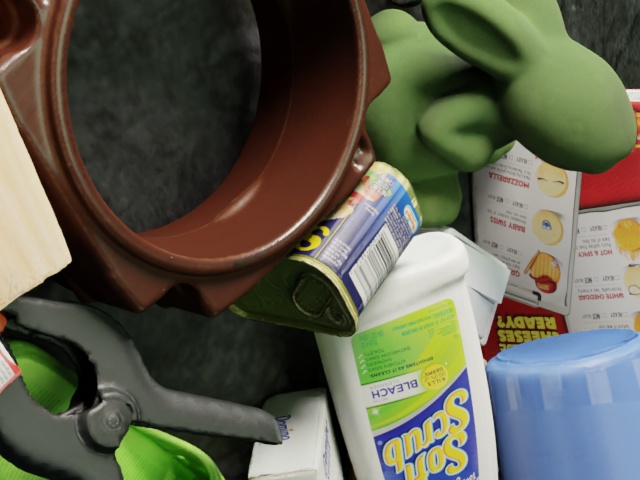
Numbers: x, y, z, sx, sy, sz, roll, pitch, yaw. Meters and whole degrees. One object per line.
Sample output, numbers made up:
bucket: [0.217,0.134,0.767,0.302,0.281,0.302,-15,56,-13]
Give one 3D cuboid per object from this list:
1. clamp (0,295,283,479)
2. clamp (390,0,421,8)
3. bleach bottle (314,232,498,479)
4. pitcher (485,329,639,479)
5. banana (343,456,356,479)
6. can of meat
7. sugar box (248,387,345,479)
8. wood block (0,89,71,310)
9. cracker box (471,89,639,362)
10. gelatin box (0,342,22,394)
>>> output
clamp: [-0.103,0.094,0.487,0.171,0.039,0.120,38,56,-21]
clamp: [0.088,-0.274,0.698,0.209,0.036,0.164,-49,135,-31]
bleach bottle: [0.070,0.129,0.663,0.102,0.068,0.251,-18,105,-5]
pitcher: [0.184,0.183,0.686,0.144,0.149,0.243,-12,91,-18]
banana: [0.043,0.209,0.728,0.069,0.037,0.198,-19,110,-42]
can of meat: [-0.004,0.001,0.597,0.083,0.102,0.057,-52,131,-32]
sugar box: [-0.002,0.188,0.640,0.093,0.048,0.176,-80,158,-69]
wood block: [-0.185,-0.064,0.393,0.090,0.091,0.206,-39,123,-38]
cracker box: [0.194,-0.001,0.767,0.071,0.164,0.214,-20,111,-42]
gelatin box: [-0.174,0.061,0.426,0.073,0.089,0.030,-48,127,-31]
